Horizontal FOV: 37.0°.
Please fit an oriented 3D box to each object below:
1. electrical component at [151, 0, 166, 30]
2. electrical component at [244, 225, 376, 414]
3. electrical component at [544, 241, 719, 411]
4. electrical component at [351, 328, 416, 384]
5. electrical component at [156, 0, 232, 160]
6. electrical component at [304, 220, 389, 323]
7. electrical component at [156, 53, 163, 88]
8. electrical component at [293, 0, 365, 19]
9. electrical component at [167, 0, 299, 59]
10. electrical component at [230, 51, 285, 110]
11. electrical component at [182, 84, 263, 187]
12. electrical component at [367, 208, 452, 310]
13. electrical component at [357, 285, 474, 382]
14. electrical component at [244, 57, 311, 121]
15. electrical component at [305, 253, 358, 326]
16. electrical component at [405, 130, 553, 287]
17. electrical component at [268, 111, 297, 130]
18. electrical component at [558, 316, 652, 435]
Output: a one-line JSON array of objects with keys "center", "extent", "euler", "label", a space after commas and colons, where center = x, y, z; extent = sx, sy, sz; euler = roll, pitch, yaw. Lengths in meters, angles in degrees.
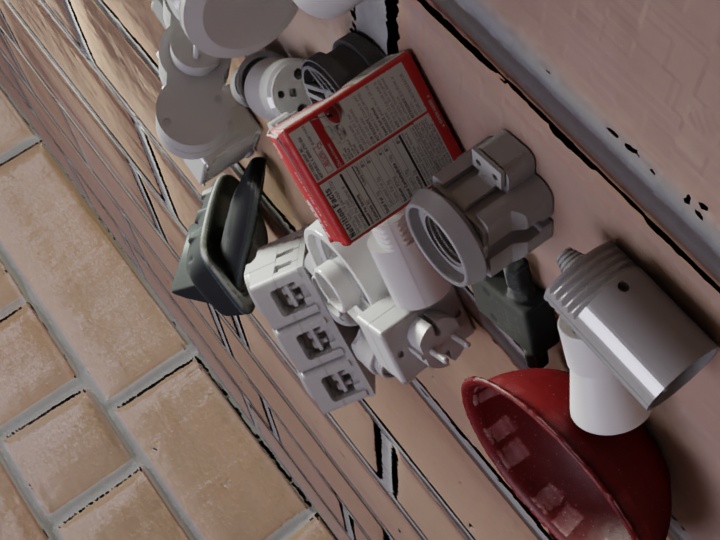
[{"center": [-0.136, -0.205, 0.844], "extent": [0.081, 0.042, 0.064], "euler": [59, 168, -11], "label": "electrical component"}, {"center": [-0.045, 0.048, 1.012], "extent": [0.150, 0.062, 0.089], "euler": [62, -167, -24], "label": "electrical component"}, {"center": [0.122, 0.021, 0.502], "extent": [0.081, 0.043, 0.043], "euler": [50, 165, 22], "label": "electrical component"}, {"center": [0.025, 0.076, 0.949], "extent": [0.062, 0.043, 0.043], "euler": [43, 162, 37], "label": "electrical component"}, {"center": [-0.117, -0.154, 0.764], "extent": [0.074, 0.052, 0.138], "euler": [136, 136, -76], "label": "electrical component"}, {"center": [0.000, 0.000, 0.823], "extent": [0.108, 0.060, 0.108], "euler": [50, 165, 19], "label": "electrical component"}, {"center": [-0.166, -0.179, 1.002], "extent": [0.062, 0.043, 0.043], "euler": [58, 166, -4], "label": "electrical component"}, {"center": [-0.017, -0.168, 0.525], "extent": [0.079, 0.044, 0.077], "euler": [58, 166, -10], "label": "electrical component"}, {"center": [-0.079, -0.173, 0.651], "extent": [0.051, 0.080, 0.080], "euler": [53, 167, 32], "label": "electrical component"}, {"center": [-0.075, -0.138, 0.799], "extent": [0.044, 0.044, 0.065], "euler": [59, 170, -14], "label": "electrical component"}, {"center": [-0.132, -0.126, 0.971], "extent": [0.061, 0.062, 0.096], "euler": [55, 166, 1], "label": "electrical component"}, {"center": [0.028, -0.017, 0.725], "extent": [0.043, 0.043, 0.081], "euler": [34, 155, 56], "label": "electrical component"}, {"center": [0.048, 0.045, 0.754], "extent": [0.077, 0.066, 0.047], "euler": [33, 154, 57], "label": "electrical component"}, {"center": [-0.050, -0.124, 0.740], "extent": [0.045, 0.045, 0.055], "euler": [61, 165, -22], "label": "electrical component"}, {"center": [-0.022, -0.001, 0.929], "extent": [0.079, 0.044, 0.077], "euler": [48, 165, 29], "label": "electrical component"}, {"center": [0.061, -0.028, 0.563], "extent": [0.058, 0.057, 0.078], "euler": [47, 164, 31], "label": "electrical component"}, {"center": [-0.018, -0.085, 0.698], "extent": [0.066, 0.055, 0.048], "euler": [51, 165, 17], "label": "electrical component"}, {"center": [0.126, 0.048, 0.560], "extent": [0.044, 0.044, 0.065], "euler": [36, 151, 54], "label": "electrical component"}]
